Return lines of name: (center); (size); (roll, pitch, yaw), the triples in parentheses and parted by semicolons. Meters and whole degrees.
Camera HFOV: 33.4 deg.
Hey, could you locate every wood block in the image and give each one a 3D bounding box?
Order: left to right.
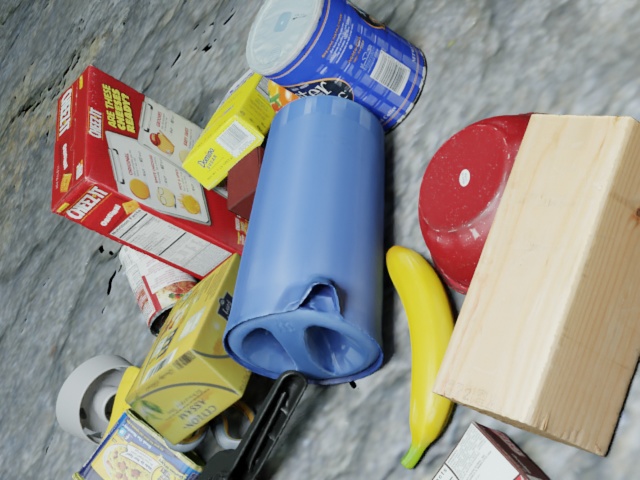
wood block: (0.167, 0.028, 0.721); (0.090, 0.090, 0.206); (11, 77, 54)

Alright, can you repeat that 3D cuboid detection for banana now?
banana: (0.080, 0.077, 0.849); (0.070, 0.037, 0.198); (-30, 46, 38)

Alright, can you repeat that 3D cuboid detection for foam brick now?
foam brick: (-0.048, -0.047, 1.062); (0.051, 0.078, 0.053); (-32, 45, 35)

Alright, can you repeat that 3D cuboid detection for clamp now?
clamp: (-0.071, 0.207, 0.917); (0.210, 0.036, 0.164); (-37, 34, 55)

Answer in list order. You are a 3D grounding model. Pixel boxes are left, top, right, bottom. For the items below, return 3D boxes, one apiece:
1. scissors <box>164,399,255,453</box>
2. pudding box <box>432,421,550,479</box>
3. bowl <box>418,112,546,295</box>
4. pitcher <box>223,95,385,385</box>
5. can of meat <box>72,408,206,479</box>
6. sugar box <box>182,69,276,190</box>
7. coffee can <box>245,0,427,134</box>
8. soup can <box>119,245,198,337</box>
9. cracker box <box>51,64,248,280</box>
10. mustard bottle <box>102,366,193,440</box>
scissors: (-0.124, 0.145, 1.042); (0.202, 0.096, 0.016); (-134, 36, -52)
pudding box: (0.118, 0.192, 0.725); (0.090, 0.039, 0.114); (-58, 33, 10)
bowl: (0.130, -0.039, 0.845); (0.162, 0.055, 0.162); (-30, 47, 38)
pitcher: (-0.006, 0.001, 0.947); (0.149, 0.144, 0.242); (-16, 51, 32)
can of meat: (-0.168, 0.221, 1.014); (0.102, 0.057, 0.084); (36, 87, 12)
sugar box: (-0.080, -0.135, 1.134); (0.093, 0.048, 0.176); (-38, 20, 32)
coffee can: (0.016, -0.172, 1.004); (0.103, 0.140, 0.103); (-31, 46, 38)
soup can: (-0.167, 0.044, 1.140); (0.069, 0.068, 0.102); (-44, 58, 26)
cracker box: (-0.170, -0.062, 1.110); (0.072, 0.213, 0.164); (-39, 42, 30)
mustard bottle: (-0.190, 0.231, 1.079); (0.096, 0.058, 0.191); (19, 84, 34)
